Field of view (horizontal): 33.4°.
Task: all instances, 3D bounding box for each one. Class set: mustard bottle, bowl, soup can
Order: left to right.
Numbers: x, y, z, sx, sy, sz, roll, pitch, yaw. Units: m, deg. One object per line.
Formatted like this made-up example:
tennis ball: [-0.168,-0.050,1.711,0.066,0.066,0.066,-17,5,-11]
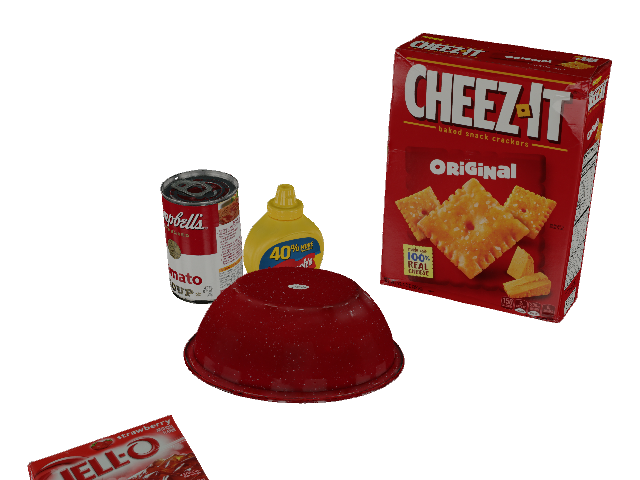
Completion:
soup can: [-0.105,-0.003,0.951,0.068,0.102,0.068,-1,28,0]
mustard bottle: [-0.042,0.026,1.236,0.096,0.192,0.058,-11,28,-25]
bowl: [-0.018,0.059,0.770,0.162,0.055,0.162,2,17,-1]

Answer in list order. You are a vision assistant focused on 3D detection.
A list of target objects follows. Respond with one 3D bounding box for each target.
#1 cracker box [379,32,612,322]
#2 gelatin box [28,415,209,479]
cracker box: [0.139,-0.051,0.887,0.164,0.214,0.072,13,27,23]
gelatin box: [-0.112,0.140,0.598,0.089,0.030,0.073,-16,28,-20]
